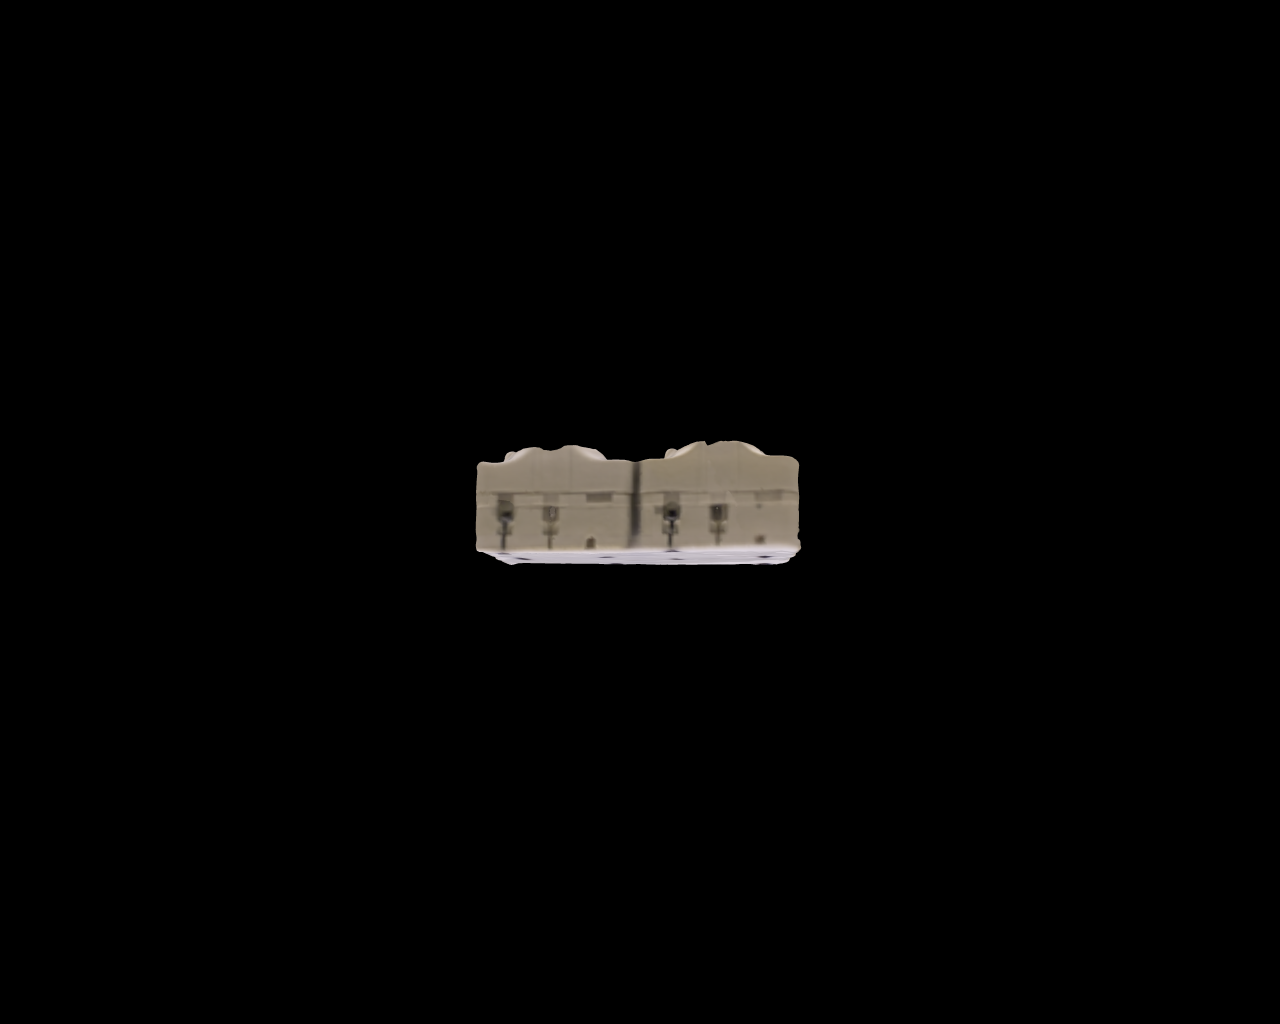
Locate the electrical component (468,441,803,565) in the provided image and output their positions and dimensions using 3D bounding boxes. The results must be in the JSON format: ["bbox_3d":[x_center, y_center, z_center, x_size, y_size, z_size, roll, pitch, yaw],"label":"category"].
[{"bbox_3d":[0.001,-0.003,0.650,0.186,0.060,0.105,-1,-7,5],"label":"electrical component"}]
